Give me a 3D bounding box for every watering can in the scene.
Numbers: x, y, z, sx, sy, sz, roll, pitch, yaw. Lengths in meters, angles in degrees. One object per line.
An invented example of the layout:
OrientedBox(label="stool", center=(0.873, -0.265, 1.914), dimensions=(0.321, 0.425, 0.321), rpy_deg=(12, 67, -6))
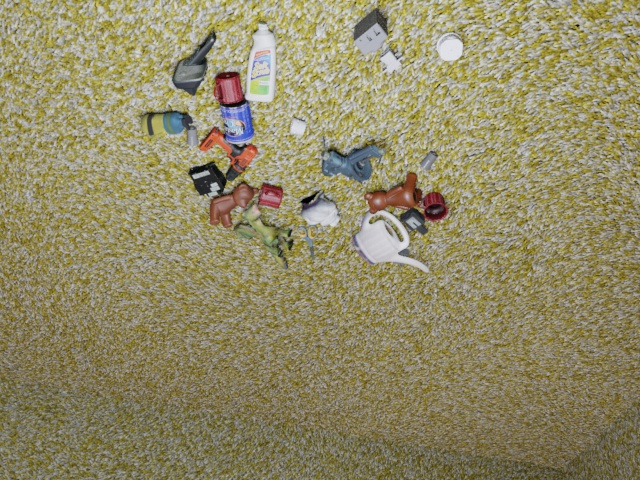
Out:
OrientedBox(label="watering can", center=(0.275, 0.036, 2.111), dimensions=(0.222, 0.106, 0.345), rpy_deg=(-31, 101, 27))

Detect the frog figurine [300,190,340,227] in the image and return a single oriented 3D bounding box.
OrientedBox(label="frog figurine", center=(0.006, -0.102, 2.036), dimensions=(0.137, 0.124, 0.157), rpy_deg=(-35, 109, 6))

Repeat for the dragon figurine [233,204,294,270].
OrientedBox(label="dragon figurine", center=(-0.245, -0.007, 2.161), dimensions=(0.243, 0.125, 0.401), rpy_deg=(22, 147, 11))
